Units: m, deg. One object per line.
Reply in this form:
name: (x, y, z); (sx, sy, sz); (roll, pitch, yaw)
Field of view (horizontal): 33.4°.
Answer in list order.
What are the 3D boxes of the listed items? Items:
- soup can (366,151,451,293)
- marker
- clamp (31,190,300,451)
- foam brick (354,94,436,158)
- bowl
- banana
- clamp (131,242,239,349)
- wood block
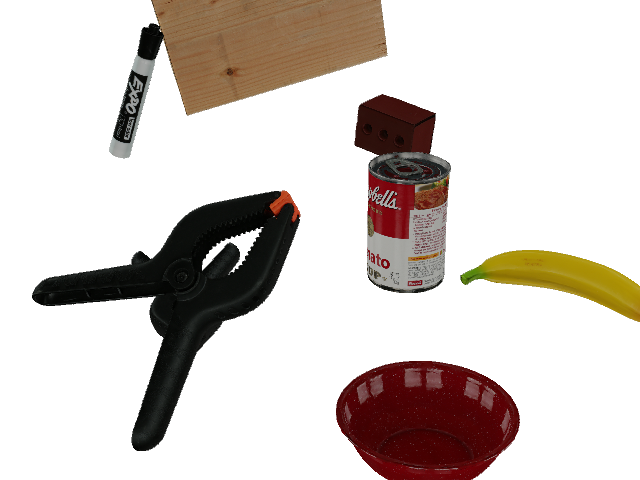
soup can: (0.073, -0.016, 0.894); (0.068, 0.102, 0.068); (0, 25, 0)
marker: (-0.156, -0.127, 0.908); (0.020, 0.121, 0.020); (17, 25, -9)
clamp: (-0.108, 0.031, 0.801); (0.165, 0.210, 0.036); (41, -9, 25)
foam brick: (0.085, -0.128, 1.228); (0.078, 0.053, 0.051); (24, 35, 29)
bowl: (0.094, 0.173, 0.952); (0.162, 0.055, 0.162); (-1, 27, 0)
banana: (0.242, 0.043, 1.054); (0.198, 0.037, 0.069); (10, 46, 26)
clamp: (-0.134, 0.056, 1.147); (0.120, 0.039, 0.171); (-15, 40, -8)
wood block: (-0.049, -0.208, 1.038); (0.206, 0.090, 0.091); (-17, -43, -5)
